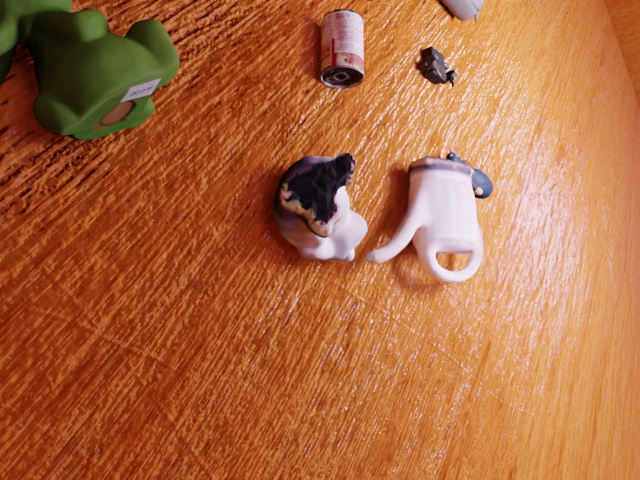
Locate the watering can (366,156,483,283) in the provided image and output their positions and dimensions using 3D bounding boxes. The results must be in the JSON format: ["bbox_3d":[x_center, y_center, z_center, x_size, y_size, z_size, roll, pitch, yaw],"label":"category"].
[{"bbox_3d":[0.193,-0.040,0.891,0.346,0.103,0.227,10,74,-46],"label":"watering can"}]

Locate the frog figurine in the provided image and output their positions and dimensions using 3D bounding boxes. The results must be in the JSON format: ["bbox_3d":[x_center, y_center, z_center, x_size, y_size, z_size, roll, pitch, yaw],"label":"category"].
[{"bbox_3d":[0.002,-0.036,0.711,0.157,0.122,0.140,73,16,-67],"label":"frog figurine"}]
